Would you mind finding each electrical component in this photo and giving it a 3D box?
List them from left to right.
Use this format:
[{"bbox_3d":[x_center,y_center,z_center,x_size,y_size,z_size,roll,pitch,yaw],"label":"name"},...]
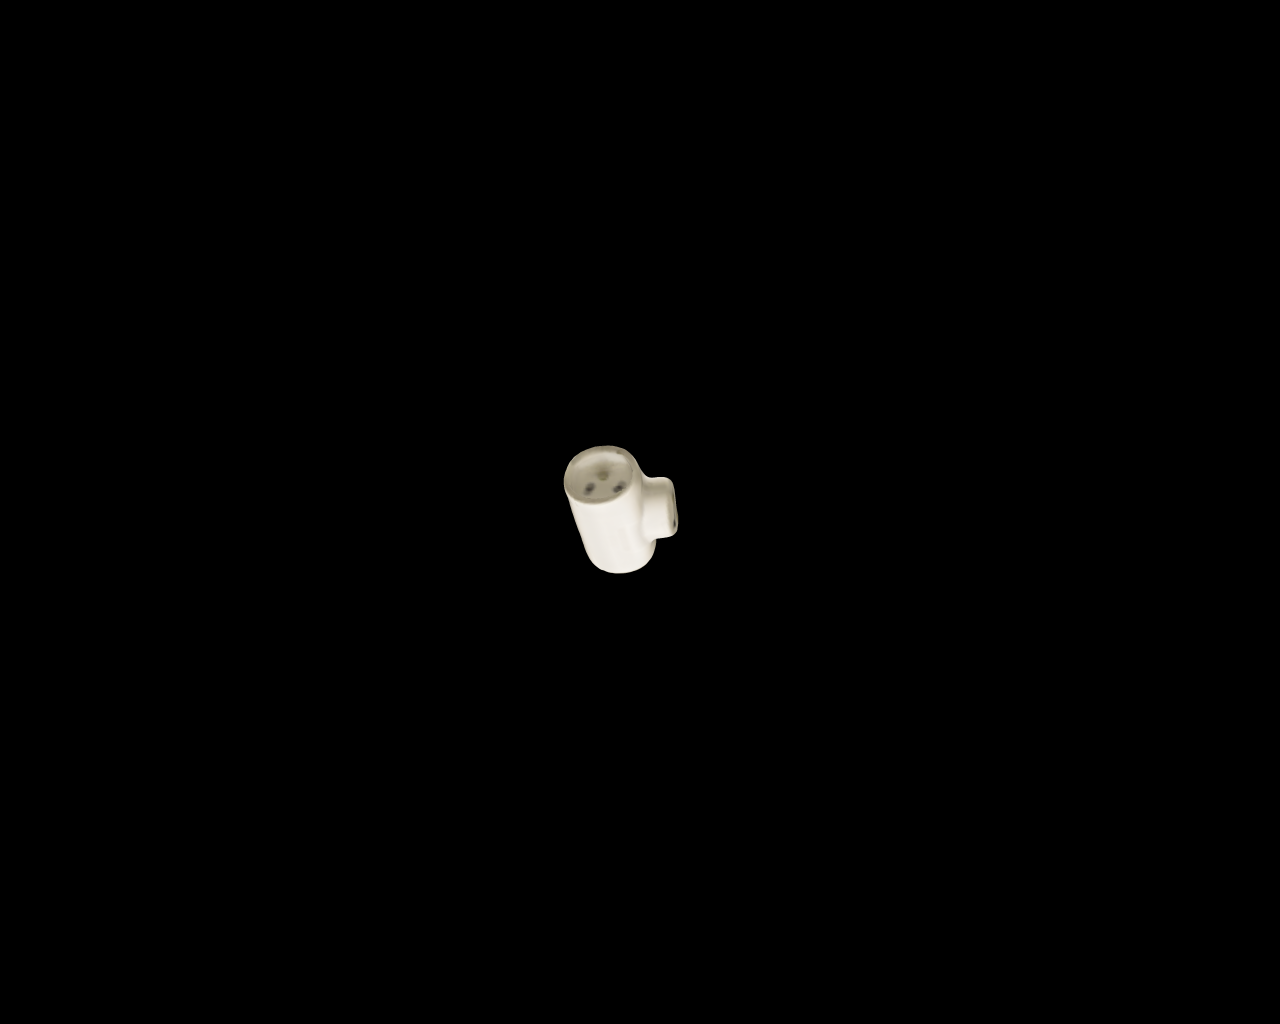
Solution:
[{"bbox_3d":[0.001,-0.003,0.650,0.079,0.043,0.077,-6,-36,8],"label":"electrical component"}]
